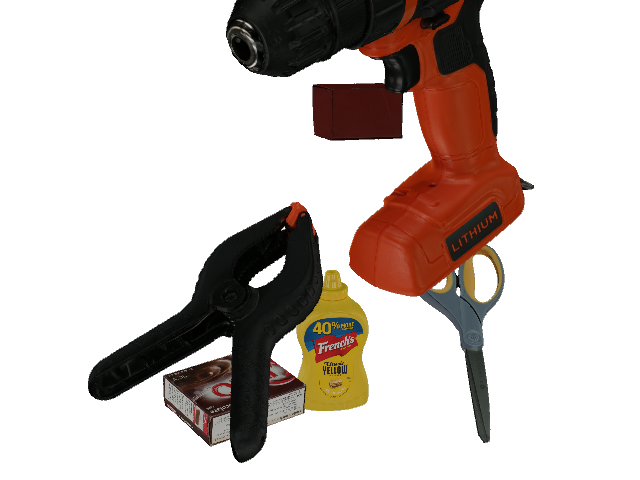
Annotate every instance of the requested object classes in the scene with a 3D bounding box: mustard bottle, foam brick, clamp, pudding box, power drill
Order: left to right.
[{"bbox_3d":[-0.084,0.150,1.043,0.113,0.039,0.090,-16,29,-34],"label":"pudding box"},{"bbox_3d":[-0.044,0.051,0.633,0.120,0.171,0.039,29,-24,28],"label":"clamp"},{"bbox_3d":[0.016,0.131,1.427,0.096,0.192,0.058,-2,18,-6],"label":"mustard bottle"},{"bbox_3d":[0.037,-0.127,1.054,0.078,0.051,0.053,-4,14,-20],"label":"foam brick"},{"bbox_3d":[0.041,-0.068,0.516,0.184,0.187,0.057,-35,43,-31],"label":"power drill"}]

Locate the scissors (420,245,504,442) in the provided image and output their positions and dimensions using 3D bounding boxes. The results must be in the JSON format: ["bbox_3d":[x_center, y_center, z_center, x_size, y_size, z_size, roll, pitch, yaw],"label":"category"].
[{"bbox_3d":[0.114,0.077,0.927,0.096,0.201,0.016,15,-39,4],"label":"scissors"}]
